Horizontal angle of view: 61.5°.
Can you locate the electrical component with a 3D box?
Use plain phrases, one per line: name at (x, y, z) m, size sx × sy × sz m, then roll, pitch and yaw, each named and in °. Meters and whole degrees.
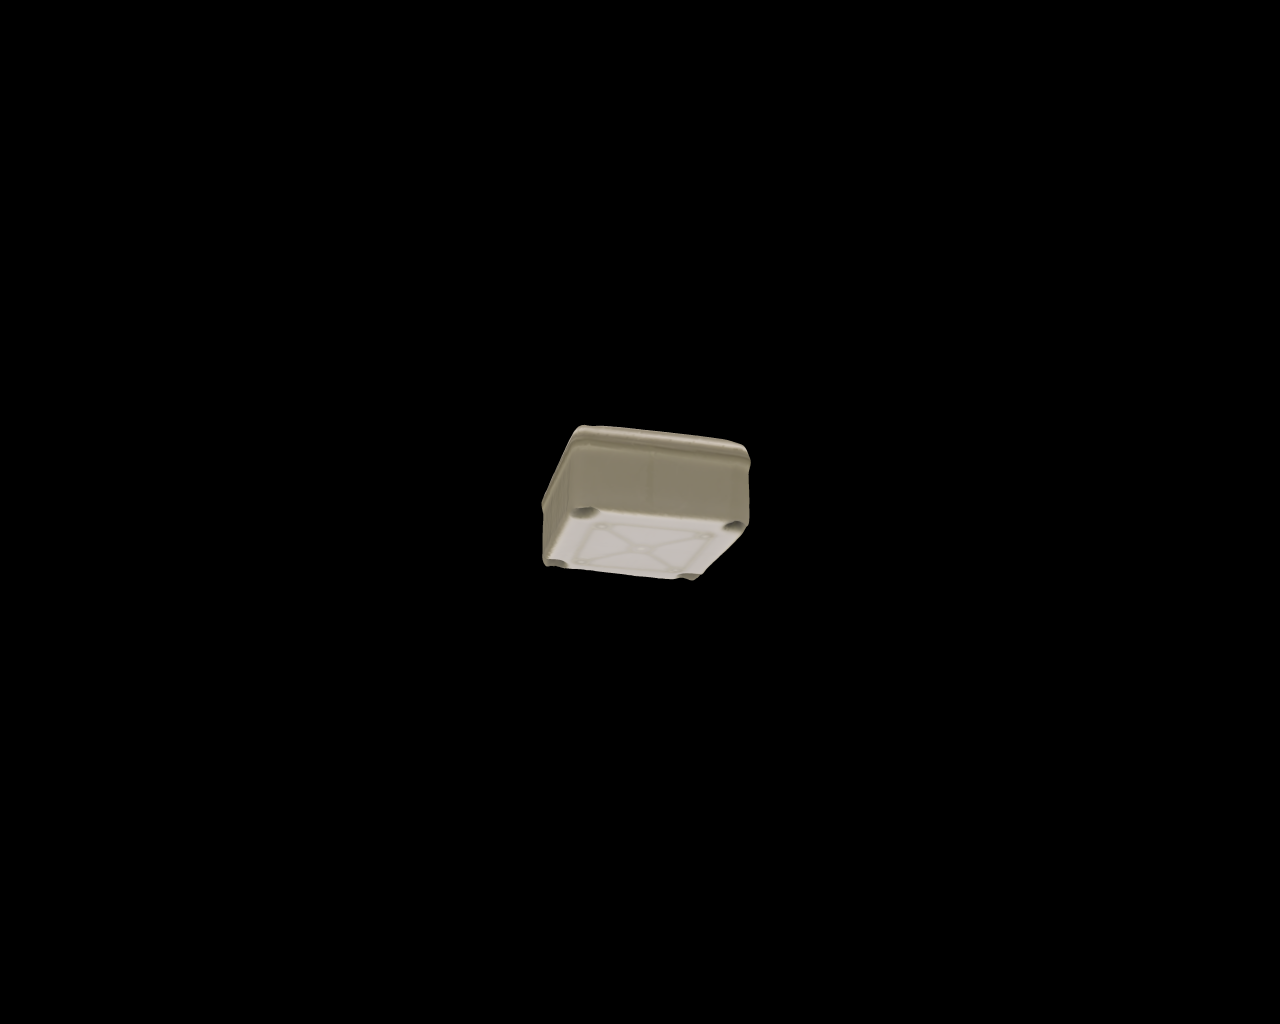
electrical component at (0.001, -0.003, 0.650) m, size 0.109 × 0.056 × 0.108 m, roll 6°, pitch -23°, yaw -14°
